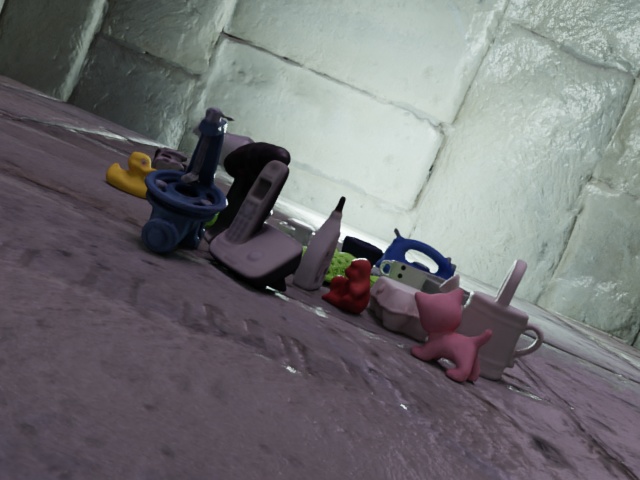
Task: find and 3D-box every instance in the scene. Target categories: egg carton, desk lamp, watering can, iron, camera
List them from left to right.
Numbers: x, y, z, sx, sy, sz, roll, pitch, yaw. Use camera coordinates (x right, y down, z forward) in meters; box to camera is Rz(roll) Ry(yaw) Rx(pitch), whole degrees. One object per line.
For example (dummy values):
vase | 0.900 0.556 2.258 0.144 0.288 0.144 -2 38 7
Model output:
camera | -0.362 -0.170 1.462 0.137 0.101 0.143 21 6 -21
desk lamp | -0.302 -0.222 1.601 0.204 0.213 0.117 21 6 -19
egg carton | 0.143 0.118 1.008 0.107 0.069 0.150 22 6 -13
iron | 0.279 0.076 1.544 0.258 0.141 0.118 23 6 -3
watering can | 0.280 0.117 0.938 0.173 0.194 0.101 23 6 -5

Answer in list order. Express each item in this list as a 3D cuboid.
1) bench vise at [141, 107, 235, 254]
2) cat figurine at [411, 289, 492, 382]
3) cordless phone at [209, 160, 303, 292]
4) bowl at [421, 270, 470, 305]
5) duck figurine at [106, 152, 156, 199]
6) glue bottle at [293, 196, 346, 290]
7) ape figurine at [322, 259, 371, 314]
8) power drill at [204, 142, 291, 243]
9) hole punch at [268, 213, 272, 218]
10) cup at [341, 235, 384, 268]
bench vise | -0.197 -0.095 0.868 0.122 0.220 0.207 21 6 -19
cat figurine | 0.192 0.131 0.849 0.127 0.118 0.067 27 7 33
cordless phone | -0.079 -0.026 0.876 0.147 0.185 0.094 28 8 39
bowl | 0.289 0.137 1.371 0.167 0.075 0.167 23 6 -2
duck figurine | -0.390 -0.144 1.199 0.104 0.086 0.078 24 6 11
glue bottle | 0.009 0.004 1.005 0.037 0.173 0.078 25 6 19
ape figurine | 0.056 0.073 0.961 0.076 0.092 0.077 22 6 -10
power drill | -0.137 -0.083 1.044 0.076 0.208 0.228 20 7 -30
hole punch | -0.182 -0.096 1.542 0.100 0.091 0.109 26 7 24
cup | 0.089 0.050 1.277 0.118 0.095 0.091 17 9 -46
